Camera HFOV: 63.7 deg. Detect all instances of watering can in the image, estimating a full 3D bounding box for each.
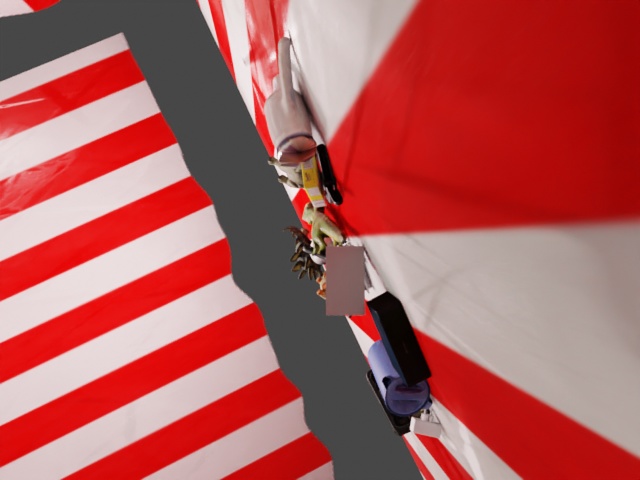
[{"bbox_3d":[-0.078,-0.314,1.262,0.343,0.104,0.227,110,145,-73],"label":"watering can"}]

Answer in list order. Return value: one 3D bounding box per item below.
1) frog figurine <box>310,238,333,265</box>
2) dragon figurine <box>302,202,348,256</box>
[{"bbox_3d":[0.002,0.006,1.886,0.158,0.121,0.140,56,-153,-12],"label":"frog figurine"},{"bbox_3d":[0.005,-0.082,1.637,0.407,0.123,0.244,147,107,-75],"label":"dragon figurine"}]
